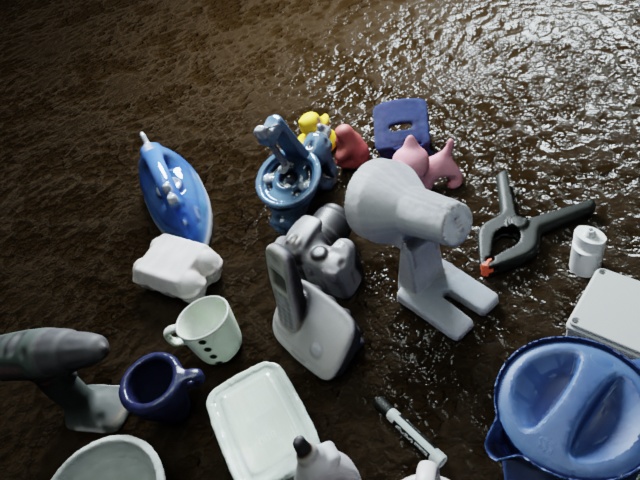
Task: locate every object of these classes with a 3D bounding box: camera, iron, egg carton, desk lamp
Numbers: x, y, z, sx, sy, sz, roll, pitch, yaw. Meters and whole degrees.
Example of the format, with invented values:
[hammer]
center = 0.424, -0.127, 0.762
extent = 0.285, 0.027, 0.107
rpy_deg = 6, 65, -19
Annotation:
[camera]
center = 0.008, 0.003, 0.925
extent = 0.142, 0.101, 0.137
rpy_deg = 18, 57, 30
[iron]
center = -0.279, -0.093, 1.071
extent = 0.119, 0.142, 0.257
rpy_deg = -28, 47, -9
[egg carton]
center = -0.243, 0.049, 0.982
extent = 0.149, 0.069, 0.107
rpy_deg = 13, 54, 26
[desk lamp]
center = 0.144, 0.002, 0.807
extent = 0.118, 0.214, 0.202
rpy_deg = -40, 50, -19

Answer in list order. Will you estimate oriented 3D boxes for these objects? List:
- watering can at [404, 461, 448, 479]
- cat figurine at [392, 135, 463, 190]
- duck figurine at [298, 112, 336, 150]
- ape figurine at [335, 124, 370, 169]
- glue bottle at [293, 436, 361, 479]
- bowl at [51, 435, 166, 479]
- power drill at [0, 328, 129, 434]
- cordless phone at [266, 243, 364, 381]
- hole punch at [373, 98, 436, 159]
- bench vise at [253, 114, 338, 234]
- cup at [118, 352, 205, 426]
[watering can]
center = 0.102, 0.291, 0.574
extent = 0.172, 0.194, 0.101
rpy_deg = -14, 47, 4
[cat figurine]
center = 0.177, -0.132, 0.984
extent = 0.128, 0.118, 0.067
rpy_deg = -23, 47, -4
[duck figurine]
center = -0.019, -0.211, 1.136
extent = 0.104, 0.086, 0.077
rpy_deg = -29, 47, -9
[ape figurine]
center = 0.053, -0.181, 1.084
extent = 0.075, 0.092, 0.078
rpy_deg = 24, 60, 33
[glue bottle]
center = -0.002, 0.260, 0.648
extent = 0.078, 0.173, 0.037
rpy_deg = -30, 48, -11
[bowl]
center = -0.261, 0.340, 0.723
extent = 0.167, 0.075, 0.167
rpy_deg = -9, 47, 10
[power drill]
center = -0.350, 0.190, 0.792
extent = 0.229, 0.209, 0.075
rpy_deg = -2, 49, 15
[cordless phone]
center = -0.018, 0.095, 0.792
extent = 0.147, 0.185, 0.094
rpy_deg = 31, 64, 36
[hole punch]
center = 0.156, -0.202, 1.072
extent = 0.108, 0.091, 0.101
rpy_deg = -7, 48, 12
[bench vise]
center = -0.053, -0.147, 0.996
extent = 0.121, 0.220, 0.207
rpy_deg = -1, 49, 16
[cup]
center = -0.207, 0.216, 0.804
extent = 0.117, 0.095, 0.091
rpy_deg = -13, 47, 5
